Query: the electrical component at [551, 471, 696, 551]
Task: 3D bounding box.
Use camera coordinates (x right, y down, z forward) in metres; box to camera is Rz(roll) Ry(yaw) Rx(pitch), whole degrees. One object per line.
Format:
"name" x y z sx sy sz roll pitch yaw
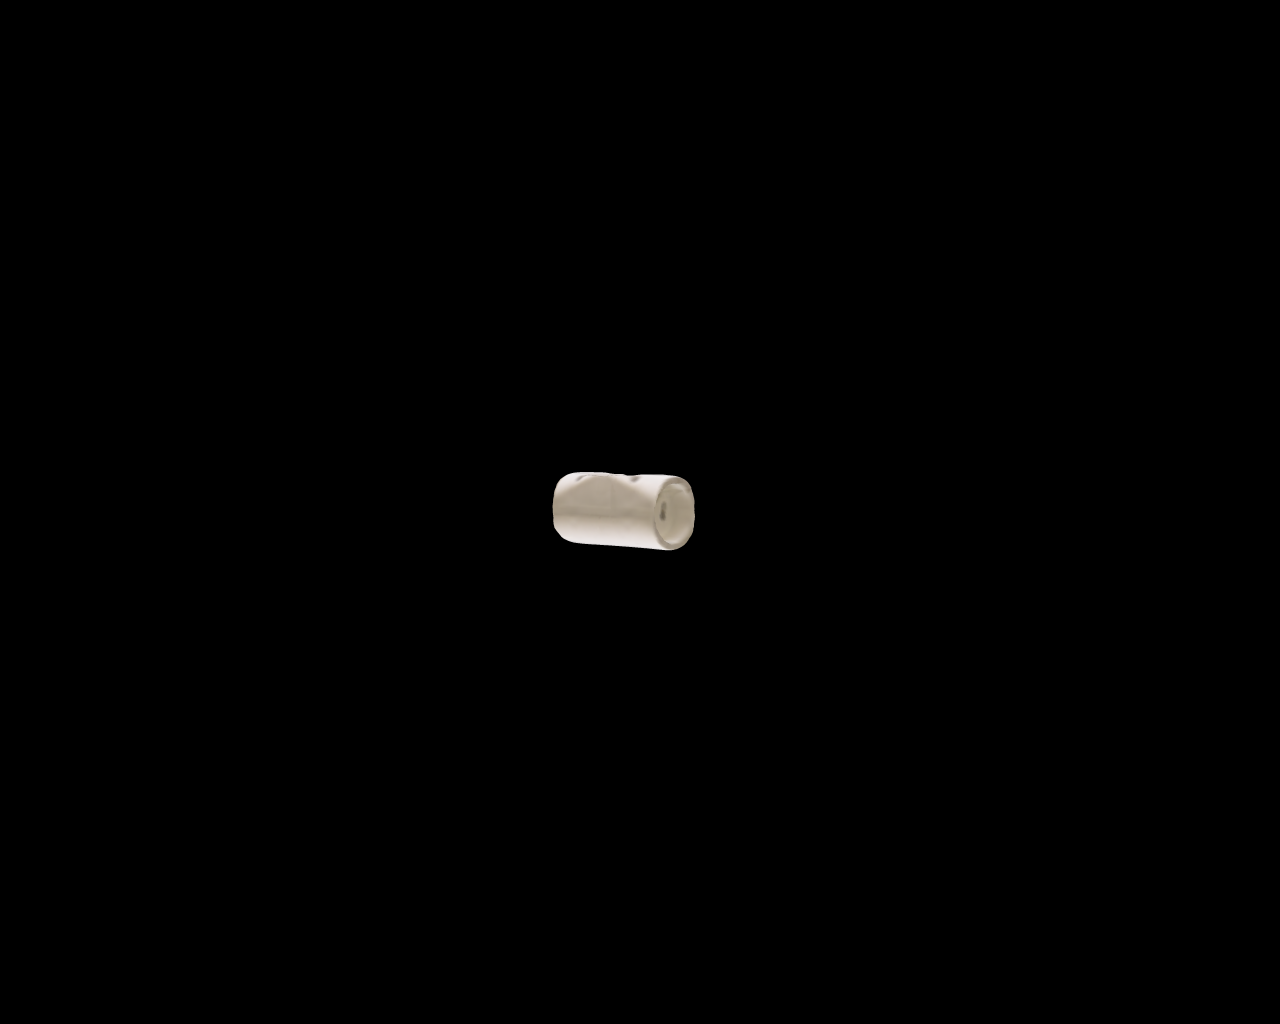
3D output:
"electrical component" 0.001 -0.003 0.650 0.077 0.044 0.079 3 5 37
